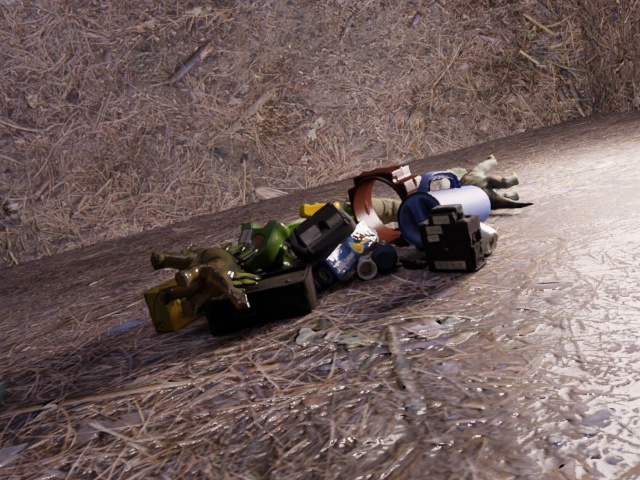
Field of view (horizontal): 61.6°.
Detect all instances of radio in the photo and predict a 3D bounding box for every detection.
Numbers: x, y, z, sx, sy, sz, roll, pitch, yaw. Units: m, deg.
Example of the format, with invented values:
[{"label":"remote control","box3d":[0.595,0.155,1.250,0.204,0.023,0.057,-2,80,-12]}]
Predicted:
[{"label":"radio","box3d":[-0.122,0.120,1.107,0.230,0.073,0.131,-15,11,2]}]

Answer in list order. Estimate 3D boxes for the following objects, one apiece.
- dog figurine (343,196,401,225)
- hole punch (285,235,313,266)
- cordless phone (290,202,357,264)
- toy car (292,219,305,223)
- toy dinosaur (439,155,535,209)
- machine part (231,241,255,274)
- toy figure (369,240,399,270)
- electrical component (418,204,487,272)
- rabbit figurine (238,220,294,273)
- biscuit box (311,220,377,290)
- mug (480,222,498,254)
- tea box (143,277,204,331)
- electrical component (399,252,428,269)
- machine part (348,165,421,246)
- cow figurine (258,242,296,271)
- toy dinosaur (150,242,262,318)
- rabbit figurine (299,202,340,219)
[{"label":"dog figurine","box3d":[0.180,-0.088,1.558,0.191,0.121,0.172,-7,-2,30]},{"label":"hole punch","box3d":[-0.026,0.037,1.379,0.116,0.092,0.142,-4,11,-17]},{"label":"cordless phone","box3d":[-0.003,-0.003,1.231,0.146,0.089,0.184,-38,-4,-14]},{"label":"toy car","box3d":[-0.107,-0.002,1.611,0.202,0.056,0.073,-37,15,-6]},{"label":"toy dinosaur","box3d":[0.464,-0.141,1.569,0.192,0.131,0.405,-25,14,8]},{"label":"machine part","box3d":[-0.214,0.066,1.402,0.079,0.079,0.243,-15,21,-6]},{"label":"toy figure","box3d":[0.145,0.032,1.244,0.058,0.064,0.154,-53,2,9]},{"label":"electrical component","box3d":[0.267,-0.005,1.086,0.115,0.134,0.058,-1,18,42]},{"label":"rabbit figurine","box3d":[-0.109,0.054,1.271,0.121,0.170,0.159,-11,53,23]},{"label":"biscuit box","box3d":[0.055,0.030,1.226,0.063,0.059,0.203,-34,8,41]},{"label":"mug","box3d":[0.334,-0.005,1.168,0.109,0.080,0.107,-3,18,-44]},{"label":"tea box","box3d":[-0.306,0.130,1.223,0.068,0.098,0.169,-7,15,33]},{"label":"electrical component","box3d":[0.219,0.044,1.189,0.063,0.021,0.094,-19,12,-24]},{"label":"machine part","box3d":[0.178,-0.087,1.414,0.202,0.200,0.087,-2,18,45]},{"label":"cow figurine","box3d":[-0.112,0.028,1.479,0.167,0.098,0.068,-11,6,15]},{"label":"toy dinosaur","box3d":[-0.237,0.062,1.108,0.198,0.105,0.472,-12,18,-31]},{"label":"rabbit figurine","box3d":[0.002,-0.068,1.768,0.162,0.122,0.173,-25,-5,-17]}]
